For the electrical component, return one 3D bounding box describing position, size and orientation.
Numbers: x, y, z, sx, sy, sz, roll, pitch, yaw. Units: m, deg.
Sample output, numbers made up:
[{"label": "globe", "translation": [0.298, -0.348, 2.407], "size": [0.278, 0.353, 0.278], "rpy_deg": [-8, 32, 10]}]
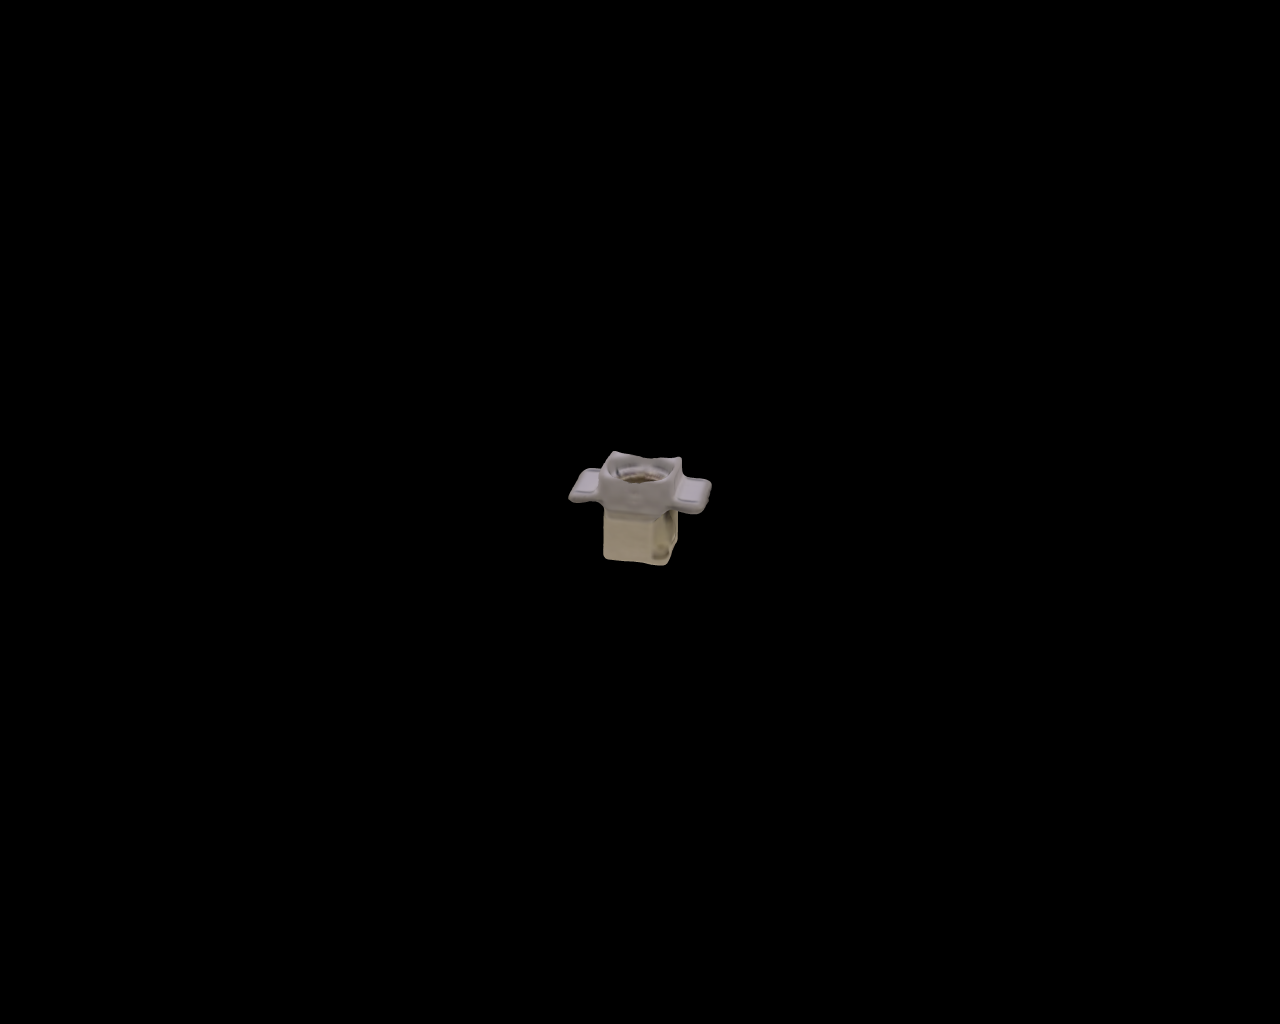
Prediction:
[{"label": "electrical component", "translation": [0.001, -0.003, 0.650], "size": [0.081, 0.063, 0.042], "rpy_deg": [6, 28, 12]}]
